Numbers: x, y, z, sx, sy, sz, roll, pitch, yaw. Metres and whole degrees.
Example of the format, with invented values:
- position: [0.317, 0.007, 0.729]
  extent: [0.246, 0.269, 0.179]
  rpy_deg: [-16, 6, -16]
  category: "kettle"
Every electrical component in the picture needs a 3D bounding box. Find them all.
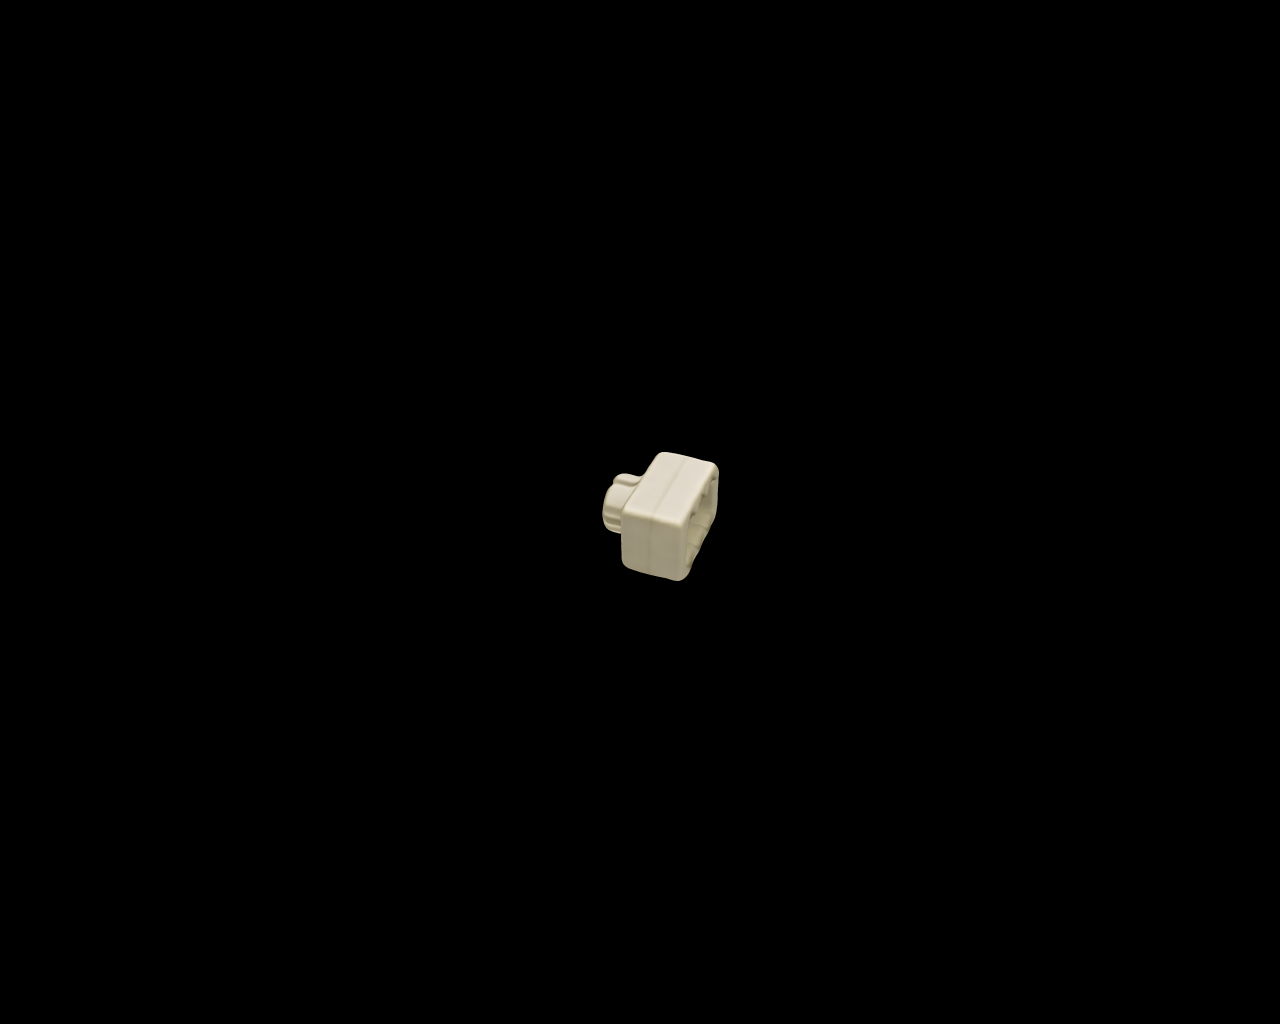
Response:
- position: [0.001, -0.003, 0.650]
  extent: [0.077, 0.047, 0.066]
  rpy_deg: [14, 42, 16]
  category: "electrical component"
